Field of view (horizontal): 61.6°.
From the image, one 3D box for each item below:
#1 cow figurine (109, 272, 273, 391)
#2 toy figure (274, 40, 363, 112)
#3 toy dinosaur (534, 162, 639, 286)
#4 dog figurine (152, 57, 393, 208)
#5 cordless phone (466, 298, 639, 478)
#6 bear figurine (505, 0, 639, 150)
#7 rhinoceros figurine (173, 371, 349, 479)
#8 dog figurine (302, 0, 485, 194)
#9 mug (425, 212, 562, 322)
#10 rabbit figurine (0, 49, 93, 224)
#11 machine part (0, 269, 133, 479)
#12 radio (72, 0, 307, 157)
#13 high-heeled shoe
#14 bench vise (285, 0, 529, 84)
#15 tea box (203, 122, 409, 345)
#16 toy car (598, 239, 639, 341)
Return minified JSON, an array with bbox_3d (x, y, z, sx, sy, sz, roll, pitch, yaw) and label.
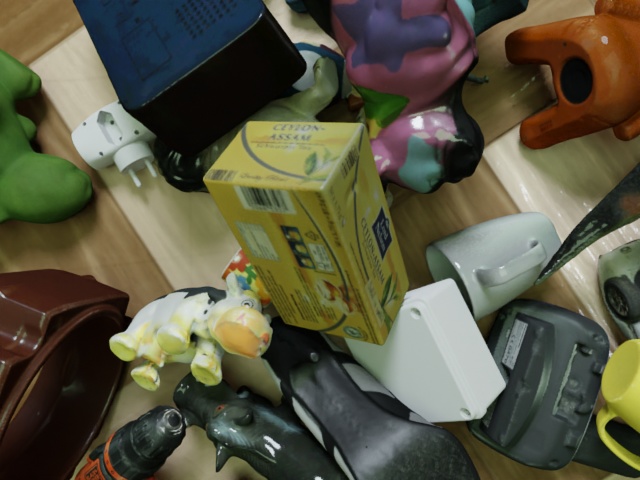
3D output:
[{"bbox_3d":[-0.100,0.074,0.480,0.167,0.098,0.068,-15,118,31],"label":"cow figurine"},{"bbox_3d":[0.017,-0.151,0.510,0.155,0.058,0.064,6,123,2],"label":"toy figure"},{"bbox_3d":[0.359,-0.080,0.407,0.405,0.131,0.192,-14,112,-9],"label":"toy dinosaur"},{"bbox_3d":[-0.045,-0.066,0.511,0.191,0.121,0.172,-9,131,37],"label":"dog figurine"},{"bbox_3d":[0.242,0.145,0.497,0.184,0.089,0.146,18,91,-8],"label":"cordless phone"},{"bbox_3d":[0.287,-0.159,0.473,0.196,0.132,0.120,-19,101,-16],"label":"bear figurine"},{"bbox_3d":[-0.052,0.184,0.490,0.190,0.112,0.073,30,98,23],"label":"rhinoceros figurine"},{"bbox_3d":[0.045,-0.134,0.403,0.192,0.108,0.219,23,123,13],"label":"dog figurine"},{"bbox_3d":[0.163,0.014,0.481,0.107,0.109,0.081,-27,85,-9],"label":"mug"},{"bbox_3d":[-0.307,-0.073,0.507,0.159,0.121,0.170,-43,103,7],"label":"rabbit figurine"},{"bbox_3d":[-0.251,0.132,0.459,0.087,0.201,0.201,18,92,4],"label":"machine part"},{"bbox_3d":[-0.123,-0.185,0.459,0.131,0.073,0.230,-38,56,5],"label":"radio"},{"bbox_3d":[0.039,0.165,0.477,0.086,0.145,0.248,-41,92,-16],"label":"high-heeled shoe"},{"bbox_3d":[0.058,-0.243,0.476,0.241,0.129,0.223,1,107,28],"label":"bench vise"},{"bbox_3d":[-0.001,-0.001,0.401,0.098,0.169,0.068,9,52,28],"label":"tea box"},{"bbox_3d":[0.322,0.095,0.493,0.073,0.056,0.201,-22,91,-2],"label":"toy car"}]
